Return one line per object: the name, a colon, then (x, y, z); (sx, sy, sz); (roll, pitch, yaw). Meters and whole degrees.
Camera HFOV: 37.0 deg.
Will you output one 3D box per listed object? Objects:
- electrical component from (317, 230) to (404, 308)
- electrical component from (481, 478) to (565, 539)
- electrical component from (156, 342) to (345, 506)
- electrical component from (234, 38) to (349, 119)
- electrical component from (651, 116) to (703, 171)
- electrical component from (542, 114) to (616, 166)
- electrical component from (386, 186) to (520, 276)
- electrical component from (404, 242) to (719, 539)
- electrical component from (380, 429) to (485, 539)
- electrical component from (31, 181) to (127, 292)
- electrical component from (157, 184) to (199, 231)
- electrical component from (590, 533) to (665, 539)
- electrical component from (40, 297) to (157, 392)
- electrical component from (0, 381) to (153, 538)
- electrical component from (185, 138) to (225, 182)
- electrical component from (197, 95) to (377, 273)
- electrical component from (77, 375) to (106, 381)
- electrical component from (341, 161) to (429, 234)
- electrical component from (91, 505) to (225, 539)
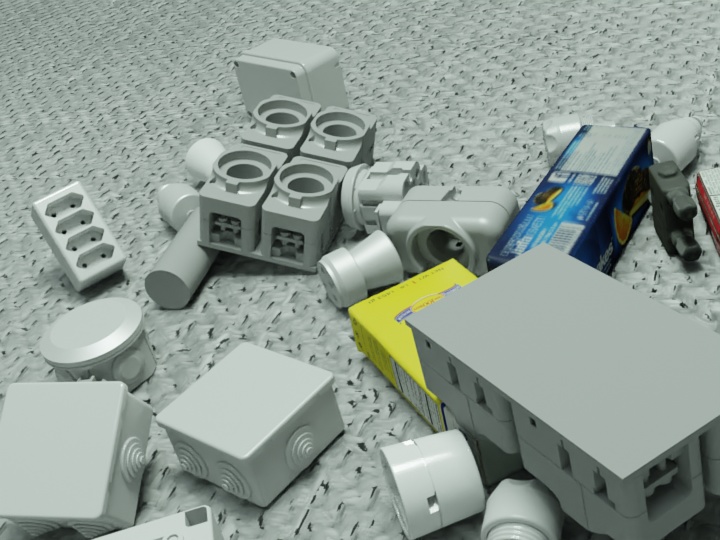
electrical component: (0.000, 0.000, 0.841); (0.055, 0.045, 0.045); (-26, 33, -14)
electrical component: (0.086, 0.146, 0.580); (0.043, 0.043, 0.062); (-2, 36, 21)
electrical component: (-0.070, 0.101, 0.711); (0.100, 0.048, 0.100); (15, 43, 39)
electrical component: (-0.074, -0.197, 1.144); (0.057, 0.078, 0.113); (-35, 37, -32)
electrical component: (0.261, -0.105, 0.893); (0.040, 0.040, 0.078); (16, 43, 40)
electrical component: (0.192, -0.115, 0.936); (0.062, 0.043, 0.043); (-10, 33, 8)
electrical component: (0.073, -0.028, 0.844); (0.095, 0.053, 0.059); (3, 36, 27)
electrical component: (0.123, 0.063, 0.590); (0.105, 0.060, 0.186); (-28, 33, -19)
electrical component: (0.042, 0.123, 0.626); (0.047, 0.055, 0.055); (-17, 32, -8)
electrical component: (-0.256, -0.025, 0.972); (0.047, 0.083, 0.076); (-31, -3, -23)
electrical component: (-0.172, -0.062, 1.015); (0.040, 0.040, 0.078); (-29, 34, -19)
electrical component: (0.143, 0.139, 0.570); (0.044, 0.044, 0.065); (7, 43, 32)
electrical component: (-0.200, 0.061, 0.827); (0.080, 0.051, 0.080); (-11, 32, 7)
electrical component: (-0.188, 0.122, 0.700); (0.100, 0.048, 0.099); (-3, 65, 18)
electrical component: (-0.138, -0.098, 1.056); (0.044, 0.044, 0.065); (-29, 39, -21)
electrical component: (-0.060, -0.086, 0.954); (0.105, 0.060, 0.186); (13, 38, 10)
electrical component: (-0.199, 0.103, 0.775); (0.040, 0.040, 0.046); (-9, 27, 10)
electrical component: (0.020, -0.061, 0.915); (0.057, 0.058, 0.078); (3, 37, 22)
electrical component: (-0.121, 0.195, 0.582); (0.109, 0.056, 0.108); (-17, 32, -2)
